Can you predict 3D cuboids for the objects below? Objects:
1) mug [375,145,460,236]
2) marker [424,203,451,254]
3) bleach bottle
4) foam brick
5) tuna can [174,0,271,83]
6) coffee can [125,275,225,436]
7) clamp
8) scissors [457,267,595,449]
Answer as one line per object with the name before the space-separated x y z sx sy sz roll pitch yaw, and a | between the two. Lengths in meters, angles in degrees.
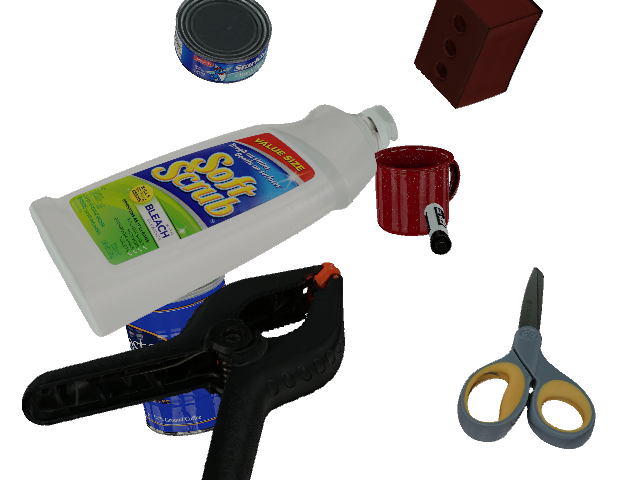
mug | 0.113 -0.059 1.208 0.117 0.081 0.093 -20 27 -36
marker | 0.109 -0.011 0.999 0.020 0.020 0.121 0 16 3
bleach bottle | -0.063 -0.034 0.736 0.250 0.103 0.068 -28 -30 -15
foam brick | 0.108 -0.141 0.743 0.051 0.053 0.078 -24 -29 -29
tuna can | -0.088 -0.183 0.958 0.086 0.086 0.034 0 -31 -12
coffee can | -0.131 0.101 1.027 0.103 0.140 0.103 -8 17 2
clamp | -0.038 0.066 0.500 0.171 0.039 0.120 -30 52 -34
scissors | 0.160 0.081 0.741 0.096 0.016 0.201 19 36 23
